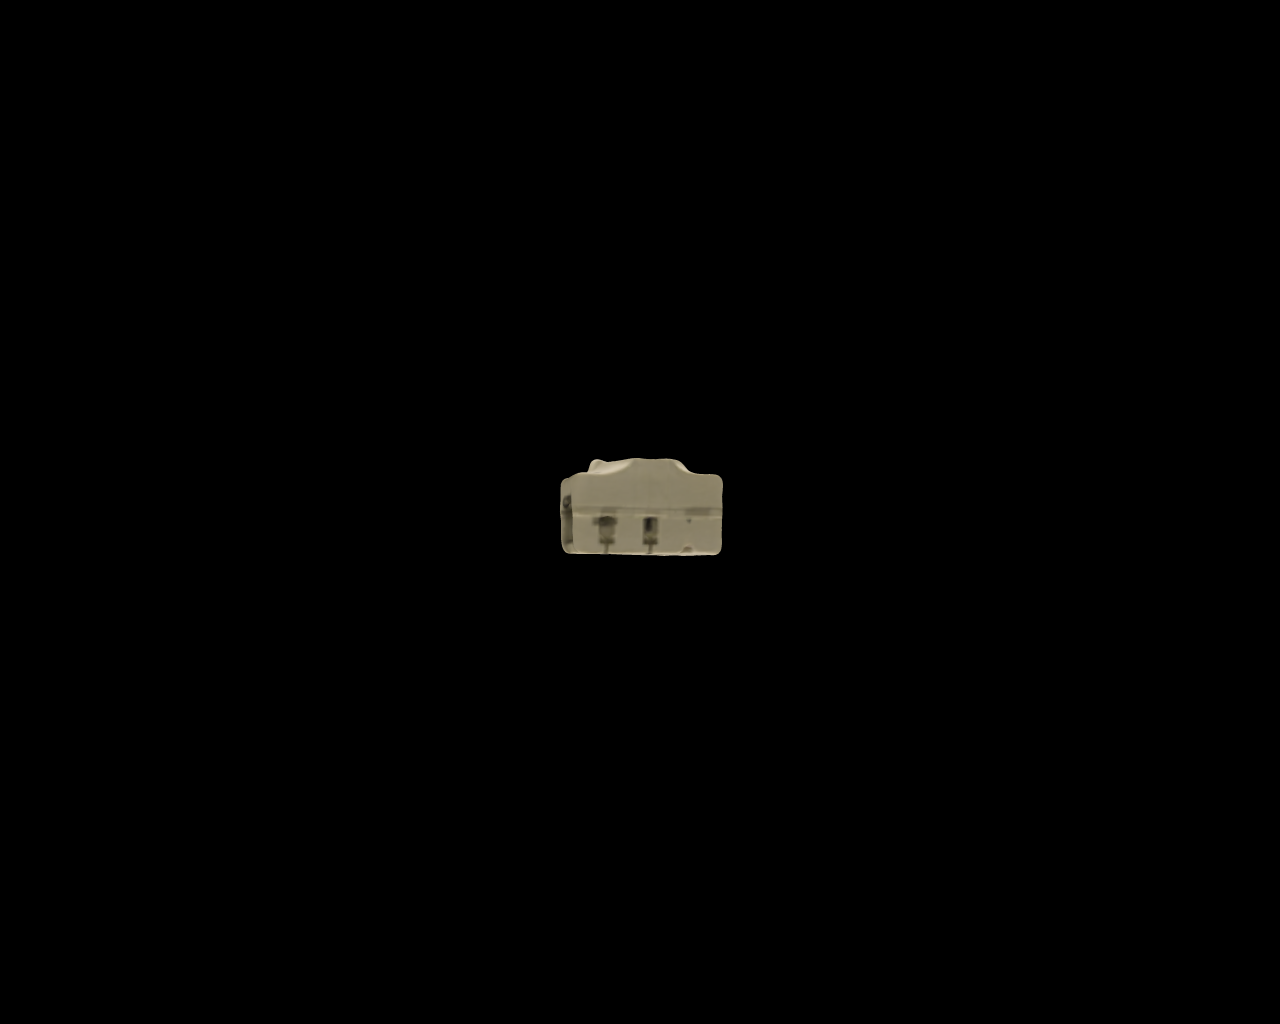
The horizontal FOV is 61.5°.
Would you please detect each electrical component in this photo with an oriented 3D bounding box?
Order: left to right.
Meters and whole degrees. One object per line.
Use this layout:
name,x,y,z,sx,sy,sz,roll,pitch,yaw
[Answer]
electrical component,0.001,-0.003,0.650,0.089,0.055,0.050,1,-4,-15
